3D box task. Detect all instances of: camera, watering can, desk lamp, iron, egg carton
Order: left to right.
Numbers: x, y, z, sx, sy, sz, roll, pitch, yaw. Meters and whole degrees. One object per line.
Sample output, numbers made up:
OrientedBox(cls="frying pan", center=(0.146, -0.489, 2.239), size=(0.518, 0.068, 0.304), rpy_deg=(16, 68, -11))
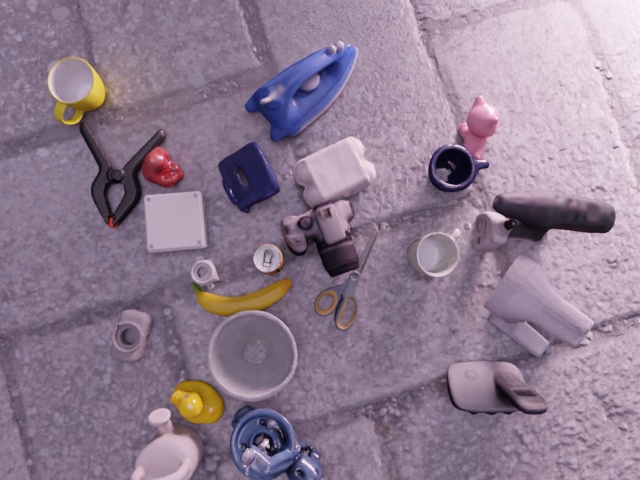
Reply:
OrientedBox(cls="watering can", center=(-0.273, 0.388, 1.001), size=(0.101, 0.194, 0.173), rpy_deg=(-27, 87, -4))
OrientedBox(cls="iron", center=(-0.021, -0.312, 1.091), size=(0.258, 0.141, 0.118), rpy_deg=(-41, 88, -5))
OrientedBox(cls="camera", center=(0.010, 0.004, 1.089), size=(0.143, 0.100, 0.137), rpy_deg=(-20, 87, -4))
OrientedBox(cls="egg carton", center=(0.029, -0.129, 1.116), size=(0.150, 0.069, 0.107), rpy_deg=(-27, 87, -4))
OrientedBox(cls="desk lamp", center=(0.385, 0.122, 1.039), size=(0.203, 0.213, 0.118), rpy_deg=(37, 85, 1))

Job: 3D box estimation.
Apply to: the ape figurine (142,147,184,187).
OrientedBox(cls="ape figurine", center=(-0.307, -0.142, 1.091), size=(0.076, 0.092, 0.078), rpy_deg=(-4, 86, -2))

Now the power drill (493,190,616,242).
OrientedBox(cls="power drill", center=(0.402, -0.044, 1.055), size=(0.229, 0.208, 0.076), rpy_deg=(4, 85, -2))

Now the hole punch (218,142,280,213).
OrientedBox(cls="hole punch", center=(-0.137, -0.119, 1.097), size=(0.101, 0.091, 0.109), rpy_deg=(-27, 87, -4))

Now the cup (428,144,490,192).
OrientedBox(cls="cup", center=(0.261, -0.134, 1.113), size=(0.118, 0.095, 0.092), rpy_deg=(-8, 86, -3))

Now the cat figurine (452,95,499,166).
OrientedBox(cls="cat figurine", center=(0.308, -0.206, 1.109), size=(0.067, 0.117, 0.128), rpy_deg=(12, 85, -1))

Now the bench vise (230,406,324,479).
OrientedBox(cls="bench vise", center=(-0.066, 0.373, 0.998), size=(0.207, 0.219, 0.121), rpy_deg=(19, 85, 0))

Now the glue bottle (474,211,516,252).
OrientedBox(cls="glue bottle", center=(0.329, -0.020, 1.068), size=(0.037, 0.173, 0.078), rpy_deg=(7, 85, -1))

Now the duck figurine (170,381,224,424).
OrientedBox(cls="duck figurine", center=(-0.231, 0.307, 1.063), size=(0.104, 0.086, 0.077), rpy_deg=(29, 85, 0))

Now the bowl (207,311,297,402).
OrientedBox(cls="bowl", center=(-0.126, 0.214, 1.080), size=(0.167, 0.074, 0.167), rpy_deg=(0, 86, -2))

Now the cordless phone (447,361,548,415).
OrientedBox(cls="cordless phone", center=(0.317, 0.277, 1.038), size=(0.147, 0.185, 0.094), rpy_deg=(-3, 86, -2))
